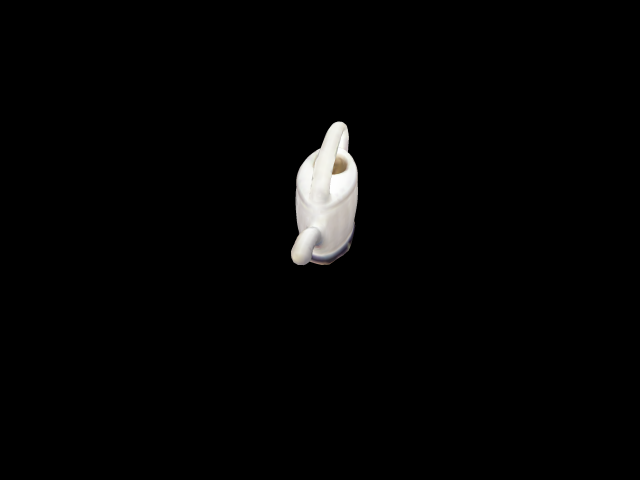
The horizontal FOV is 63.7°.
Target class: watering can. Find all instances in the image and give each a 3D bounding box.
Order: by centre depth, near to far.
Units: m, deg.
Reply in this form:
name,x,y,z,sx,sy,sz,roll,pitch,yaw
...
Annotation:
name,x,y,z,sx,sy,sz,roll,pitch,yaw
watering can,0.003,-0.043,0.850,0.104,0.356,0.219,9,-42,8
